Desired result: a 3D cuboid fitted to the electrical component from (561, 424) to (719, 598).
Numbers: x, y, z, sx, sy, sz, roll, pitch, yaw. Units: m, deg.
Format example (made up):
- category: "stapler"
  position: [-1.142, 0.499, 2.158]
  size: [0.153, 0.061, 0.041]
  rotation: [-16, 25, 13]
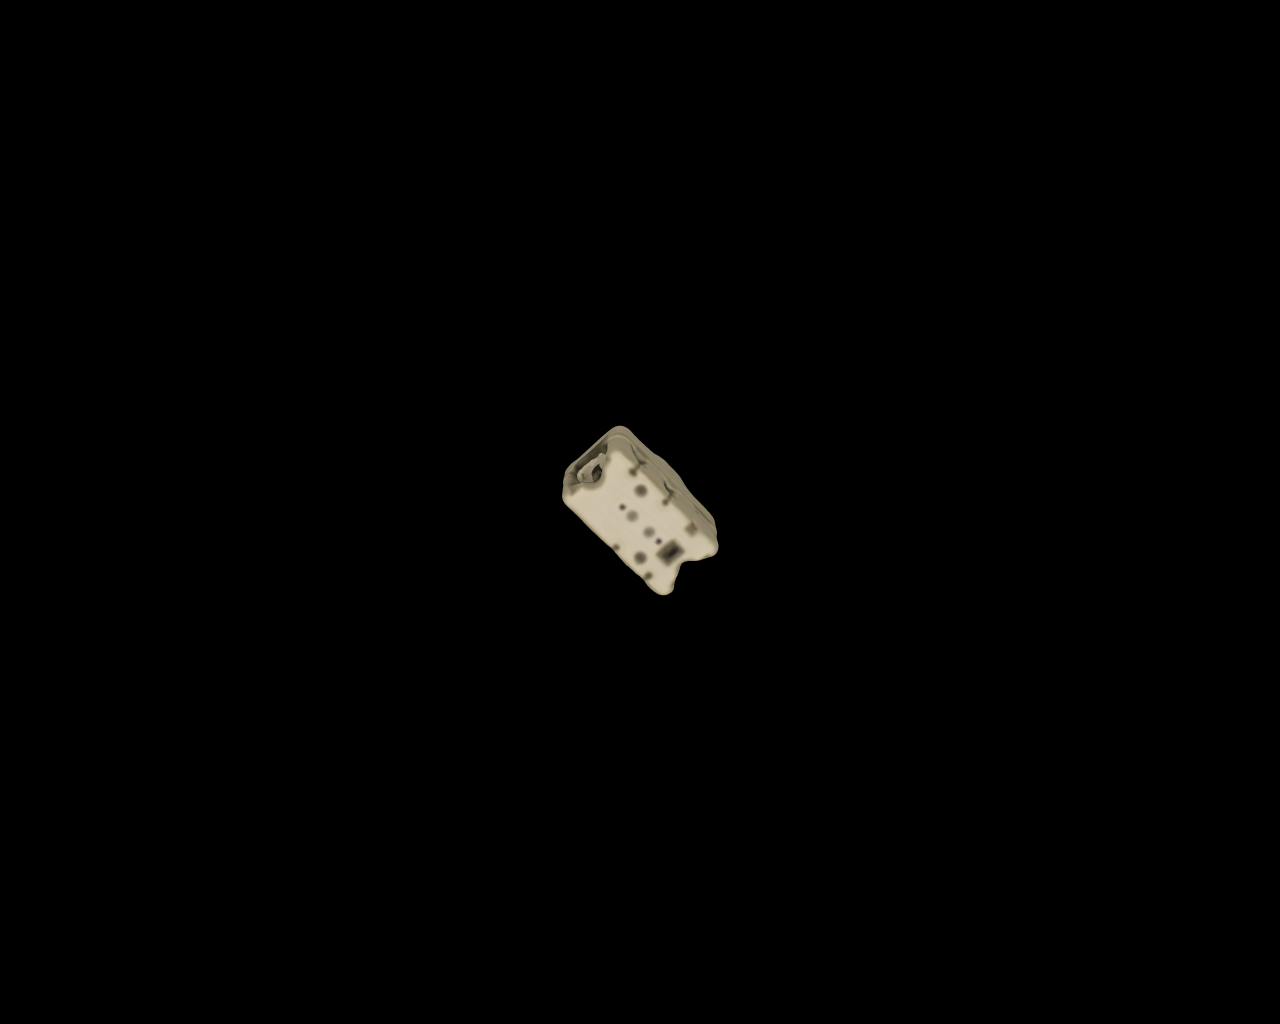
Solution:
- category: "electrical component"
  position: [0.001, -0.003, 0.650]
  size: [0.050, 0.089, 0.056]
  rotation: [-41, 15, 14]
